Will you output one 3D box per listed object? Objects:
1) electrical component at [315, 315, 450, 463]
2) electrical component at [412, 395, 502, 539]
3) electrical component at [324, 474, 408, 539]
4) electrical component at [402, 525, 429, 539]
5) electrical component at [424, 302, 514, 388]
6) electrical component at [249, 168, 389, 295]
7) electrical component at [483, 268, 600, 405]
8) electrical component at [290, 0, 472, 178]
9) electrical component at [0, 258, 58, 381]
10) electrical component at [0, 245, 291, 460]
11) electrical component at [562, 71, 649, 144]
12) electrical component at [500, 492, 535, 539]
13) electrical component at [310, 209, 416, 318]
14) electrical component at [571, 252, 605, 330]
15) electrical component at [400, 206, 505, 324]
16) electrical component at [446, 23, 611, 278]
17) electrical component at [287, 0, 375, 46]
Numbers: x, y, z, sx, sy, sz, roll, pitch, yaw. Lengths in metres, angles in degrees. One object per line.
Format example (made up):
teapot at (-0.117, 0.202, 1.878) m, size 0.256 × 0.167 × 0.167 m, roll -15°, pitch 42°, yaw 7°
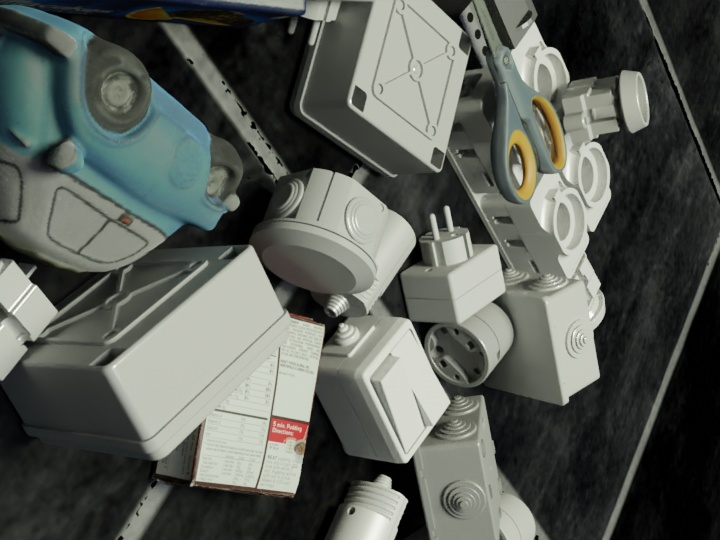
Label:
electrical component at (0.012, 0.075, 0.724) m, size 0.061 × 0.061 × 0.096 m, roll -48°, pitch 125°, yaw -37°
electrical component at (0.072, 0.146, 0.778) m, size 0.099 × 0.048 × 0.099 m, roll -64°, pitch 143°, yaw -71°
electrical component at (0.002, 0.177, 0.728) m, size 0.043 × 0.043 × 0.081 m, roll 48°, pitch 56°, yaw -39°
electrical component at (0.076, 0.227, 0.791) m, size 0.047 × 0.077 × 0.065 m, roll -18°, pitch 104°, yaw -48°
electrical component at (0.084, 0.054, 0.814) m, size 0.047 × 0.055 × 0.055 m, roll -37°, pitch 118°, yaw -47°
electrical component at (-0.024, -0.022, 0.665) m, size 0.080 × 0.080 × 0.051 m, roll 42°, pitch 56°, yaw -42°
electrical component at (0.136, 0.050, 0.841) m, size 0.048 × 0.100 × 0.099 m, roll -24°, pitch 110°, yaw -33°
electrical component at (0.017, -0.133, 0.727) m, size 0.109 × 0.056 × 0.108 m, roll 30°, pitch 69°, yaw -46°
electrical component at (-0.182, 0.015, 0.507) m, size 0.066 × 0.048 × 0.055 m, roll -58°, pitch 139°, yaw -31°
electrical component at (-0.110, 0.038, 0.543) m, size 0.109 × 0.109 × 0.056 m, roll -44°, pitch 120°, yaw -40°
electrical component at (0.190, -0.127, 0.828) m, size 0.066 × 0.055 × 0.048 m, roll -54°, pitch 131°, yaw -55°
electrical component at (0.105, 0.206, 0.843) m, size 0.047 × 0.055 × 0.055 m, roll -22°, pitch 107°, yaw -51°
electrical component at (0.000, 0.000, 0.721) m, size 0.081 × 0.043 × 0.043 m, roll -55°, pitch 129°, yaw -33°
electrical component at (0.174, 0.022, 0.916) m, size 0.057 × 0.058 × 0.078 m, roll 54°, pitch 53°, yaw -32°
electrical component at (0.065, -0.008, 0.795) m, size 0.066 × 0.047 × 0.076 m, roll -30°, pitch 113°, yaw -45°
electrical component at (0.136, -0.092, 0.865) m, size 0.186 × 0.060 × 0.105 m, roll 56°, pitch 51°, yaw -34°
electrical component at (-0.028, -0.180, 0.673) m, size 0.047 × 0.066 × 0.076 m, roll -15°, pitch 131°, yaw -48°
